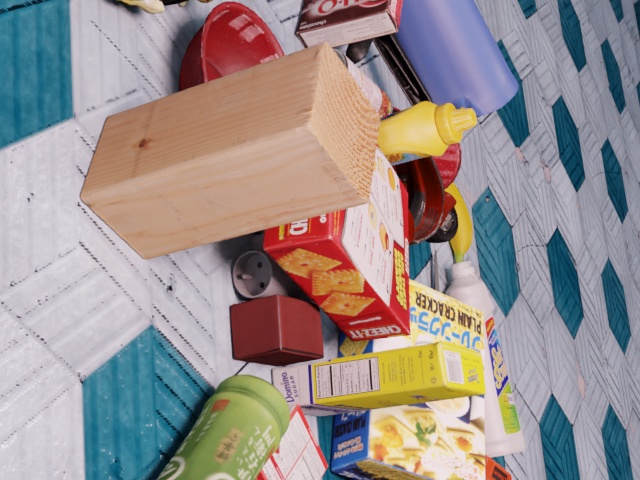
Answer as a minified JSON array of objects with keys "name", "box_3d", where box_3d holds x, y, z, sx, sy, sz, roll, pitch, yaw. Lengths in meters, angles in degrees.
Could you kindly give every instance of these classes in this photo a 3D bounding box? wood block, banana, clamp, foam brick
[{"name":"wood block","box_3d":[-0.068,-0.064,0.817,0.090,0.206,0.090,49,39,-41]},{"name":"banana","box_3d":[0.163,-0.051,1.409,0.197,0.037,0.069,58,31,-31]},{"name":"clamp","box_3d":[0.071,-0.253,1.288,0.164,0.036,0.210,33,37,-45]},{"name":"foam brick","box_3d":[-0.039,0.083,0.970,0.078,0.053,0.051,20,60,-58]}]

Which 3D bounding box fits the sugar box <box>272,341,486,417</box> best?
[{"name":"sugar box","box_3d":[0.053,0.131,0.985,0.093,0.176,0.048,22,58,-56]}]

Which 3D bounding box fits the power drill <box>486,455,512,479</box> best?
[{"name":"power drill","box_3d":[0.180,0.351,1.252,0.184,0.057,0.187,44,45,-51]}]

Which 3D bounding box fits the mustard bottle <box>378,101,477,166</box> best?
[{"name":"mustard bottle","box_3d":[0.070,-0.101,1.098,0.096,0.192,0.058,-5,83,-61]}]

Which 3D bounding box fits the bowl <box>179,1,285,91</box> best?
[{"name":"bowl","box_3d":[-0.081,-0.134,0.983,0.162,0.055,0.162,33,51,-52]}]

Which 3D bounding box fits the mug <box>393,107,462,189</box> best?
[{"name":"mug","box_3d":[0.107,-0.111,1.289,0.081,0.093,0.117,-1,64,-56]}]

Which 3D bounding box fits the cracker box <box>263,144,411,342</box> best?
[{"name":"cracker box","box_3d":[0.021,-0.020,0.997,0.213,0.072,0.164,51,35,-55]}]

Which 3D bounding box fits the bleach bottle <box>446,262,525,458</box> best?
[{"name":"bleach bottle","box_3d":[0.201,0.151,1.369,0.102,0.068,0.251,13,65,-61]}]

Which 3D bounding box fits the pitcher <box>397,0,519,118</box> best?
[{"name":"pitcher","box_3d":[0.156,-0.279,1.412,0.144,0.149,0.243,-37,113,-20]}]

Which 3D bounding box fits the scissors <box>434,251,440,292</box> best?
[{"name":"scissors","box_3d":[0.139,0.107,1.321,0.096,0.016,0.202,13,67,-59]}]

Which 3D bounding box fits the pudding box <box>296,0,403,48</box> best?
[{"name":"pudding box","box_3d":[0.036,-0.261,1.189,0.039,0.114,0.090,54,36,-41]}]

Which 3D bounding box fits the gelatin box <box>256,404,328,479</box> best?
[{"name":"gelatin box","box_3d":[-0.034,0.202,0.950,0.089,0.030,0.073,-51,123,-51]}]

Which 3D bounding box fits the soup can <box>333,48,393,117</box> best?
[{"name":"soup can","box_3d":[0.027,-0.159,1.177,0.102,0.069,0.068,34,50,-50]}]
